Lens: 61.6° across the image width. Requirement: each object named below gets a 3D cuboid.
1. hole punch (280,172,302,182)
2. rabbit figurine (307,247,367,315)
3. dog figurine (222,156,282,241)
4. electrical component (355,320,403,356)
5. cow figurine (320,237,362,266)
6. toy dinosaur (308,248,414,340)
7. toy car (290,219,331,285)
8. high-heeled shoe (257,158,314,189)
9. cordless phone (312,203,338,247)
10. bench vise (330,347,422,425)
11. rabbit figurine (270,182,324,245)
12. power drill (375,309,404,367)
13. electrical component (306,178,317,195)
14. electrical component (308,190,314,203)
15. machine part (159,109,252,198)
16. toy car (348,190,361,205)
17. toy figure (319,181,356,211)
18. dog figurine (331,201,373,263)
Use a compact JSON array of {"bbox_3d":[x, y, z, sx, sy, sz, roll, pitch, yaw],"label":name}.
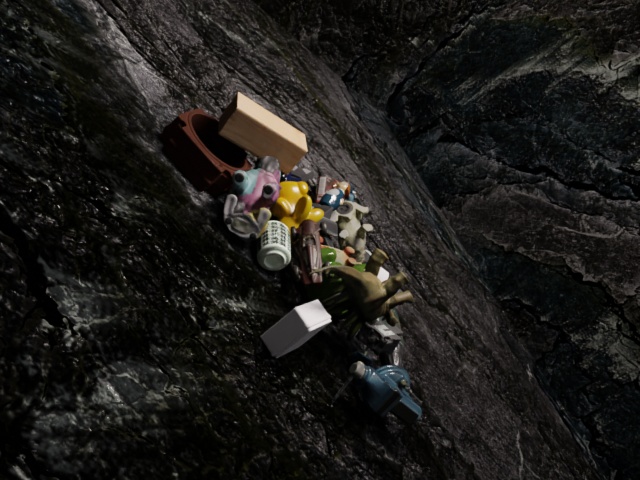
[{"bbox_3d":[-0.122,-0.170,1.475,0.116,0.142,0.092,-62,143,-49],"label":"hole punch"},{"bbox_3d":[0.061,0.109,1.330,0.170,0.159,0.121,0,29,-32],"label":"rabbit figurine"},{"bbox_3d":[-0.150,-0.103,1.277,0.108,0.191,0.219,18,12,-1],"label":"dog figurine"},{"bbox_3d":[0.144,0.224,1.241,0.075,0.047,0.119,38,15,28],"label":"electrical component"},{"bbox_3d":[0.042,0.076,1.427,0.195,0.127,0.085,20,39,-23],"label":"cow figurine"},{"bbox_3d":[0.102,0.126,1.224,0.105,0.198,0.470,44,-5,35],"label":"toy dinosaur"},{"bbox_3d":[-0.023,0.023,1.258,0.202,0.089,0.053,-94,179,-48],"label":"toy car"},{"bbox_3d":[-0.106,-0.205,1.672,0.145,0.086,0.248,23,0,9],"label":"high-heeled shoe"},{"bbox_3d":[-0.004,-0.004,1.513,0.147,0.089,0.184,16,-49,50],"label":"cordless phone"},{"bbox_3d":[0.121,0.315,1.210,0.223,0.129,0.241,29,9,-25],"label":"bench vise"},{"bbox_3d":[-0.073,-0.059,1.393,0.121,0.162,0.173,47,37,-46],"label":"rabbit figurine"},{"bbox_3d":[0.152,0.227,1.451,0.207,0.086,0.232,42,24,-10],"label":"power drill"},{"bbox_3d":[-0.003,-0.149,1.653,0.094,0.021,0.063,53,22,2],"label":"electrical component"},{"bbox_3d":[-0.019,-0.091,1.638,0.114,0.058,0.134,43,23,-26],"label":"electrical component"},{"bbox_3d":[-0.270,-0.214,1.298,0.201,0.087,0.201,47,22,-7],"label":"machine part"},{"bbox_3d":[0.069,-0.094,1.740,0.103,0.161,0.109,-8,40,-17],"label":"toy car"},{"bbox_3d":[0.053,-0.130,1.562,0.064,0.057,0.154,38,47,7],"label":"toy figure"},{"bbox_3d":[0.089,-0.008,1.616,0.190,0.121,0.172,85,-3,-52],"label":"dog figurine"}]
